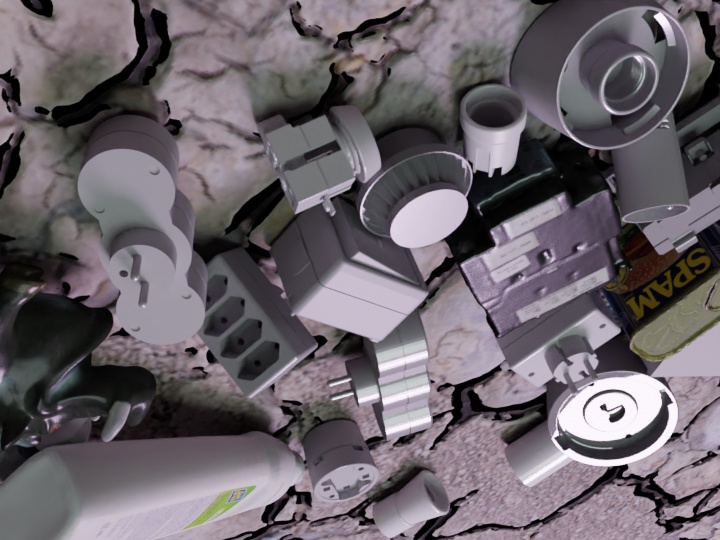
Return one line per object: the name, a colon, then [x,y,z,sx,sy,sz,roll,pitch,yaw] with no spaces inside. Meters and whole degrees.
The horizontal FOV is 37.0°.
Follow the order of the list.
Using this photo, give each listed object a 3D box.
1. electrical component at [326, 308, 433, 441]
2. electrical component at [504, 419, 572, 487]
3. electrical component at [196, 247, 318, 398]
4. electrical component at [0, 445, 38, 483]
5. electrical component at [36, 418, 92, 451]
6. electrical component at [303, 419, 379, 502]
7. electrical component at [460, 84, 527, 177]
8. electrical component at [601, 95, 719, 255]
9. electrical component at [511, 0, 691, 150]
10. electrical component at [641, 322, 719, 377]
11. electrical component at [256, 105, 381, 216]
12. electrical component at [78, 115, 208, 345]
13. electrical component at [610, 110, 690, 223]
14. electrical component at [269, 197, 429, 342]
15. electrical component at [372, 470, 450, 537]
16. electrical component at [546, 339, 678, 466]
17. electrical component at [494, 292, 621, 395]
electrical component: [0.011,0.081,0.810,0.074,0.052,0.138,-16,140,-8]
electrical component: [0.177,0.158,0.982,0.081,0.043,0.043,-38,138,18]
electrical component: [-0.068,0.030,0.707,0.047,0.083,0.076,-40,175,20]
electrical component: [-0.253,0.137,0.760,0.064,0.042,0.081,-30,141,8]
electrical component: [-0.208,0.110,0.749,0.048,0.048,0.062,-15,147,-9]
electrical component: [-0.018,0.156,0.886,0.055,0.047,0.055,-13,140,-11]
electrical component: [0.082,-0.085,0.666,0.040,0.040,0.046,-16,146,-8]
electrical component: [0.238,-0.070,0.737,0.121,0.063,0.079,-34,139,14]
electrical component: [0.146,-0.123,0.651,0.099,0.064,0.099,-11,125,-17]
electrical component: [0.305,0.036,0.888,0.150,0.061,0.089,2,135,-27]
electrical component: [-0.021,-0.066,0.628,0.055,0.066,0.048,-25,177,-9]
electrical component: [-0.121,-0.010,0.607,0.052,0.073,0.138,-7,128,1]
electrical component: [0.185,-0.075,0.697,0.043,0.081,0.043,-6,169,-1]
electrical component: [0.000,0.000,0.706,0.096,0.061,0.061,20,125,-40]
electrical component: [0.044,0.218,0.992,0.065,0.044,0.044,-34,139,22]
electrical component: [0.211,0.108,0.920,0.108,0.060,0.108,1,125,1]
electrical component: [0.162,0.063,0.841,0.083,0.075,0.047,-37,137,18]
